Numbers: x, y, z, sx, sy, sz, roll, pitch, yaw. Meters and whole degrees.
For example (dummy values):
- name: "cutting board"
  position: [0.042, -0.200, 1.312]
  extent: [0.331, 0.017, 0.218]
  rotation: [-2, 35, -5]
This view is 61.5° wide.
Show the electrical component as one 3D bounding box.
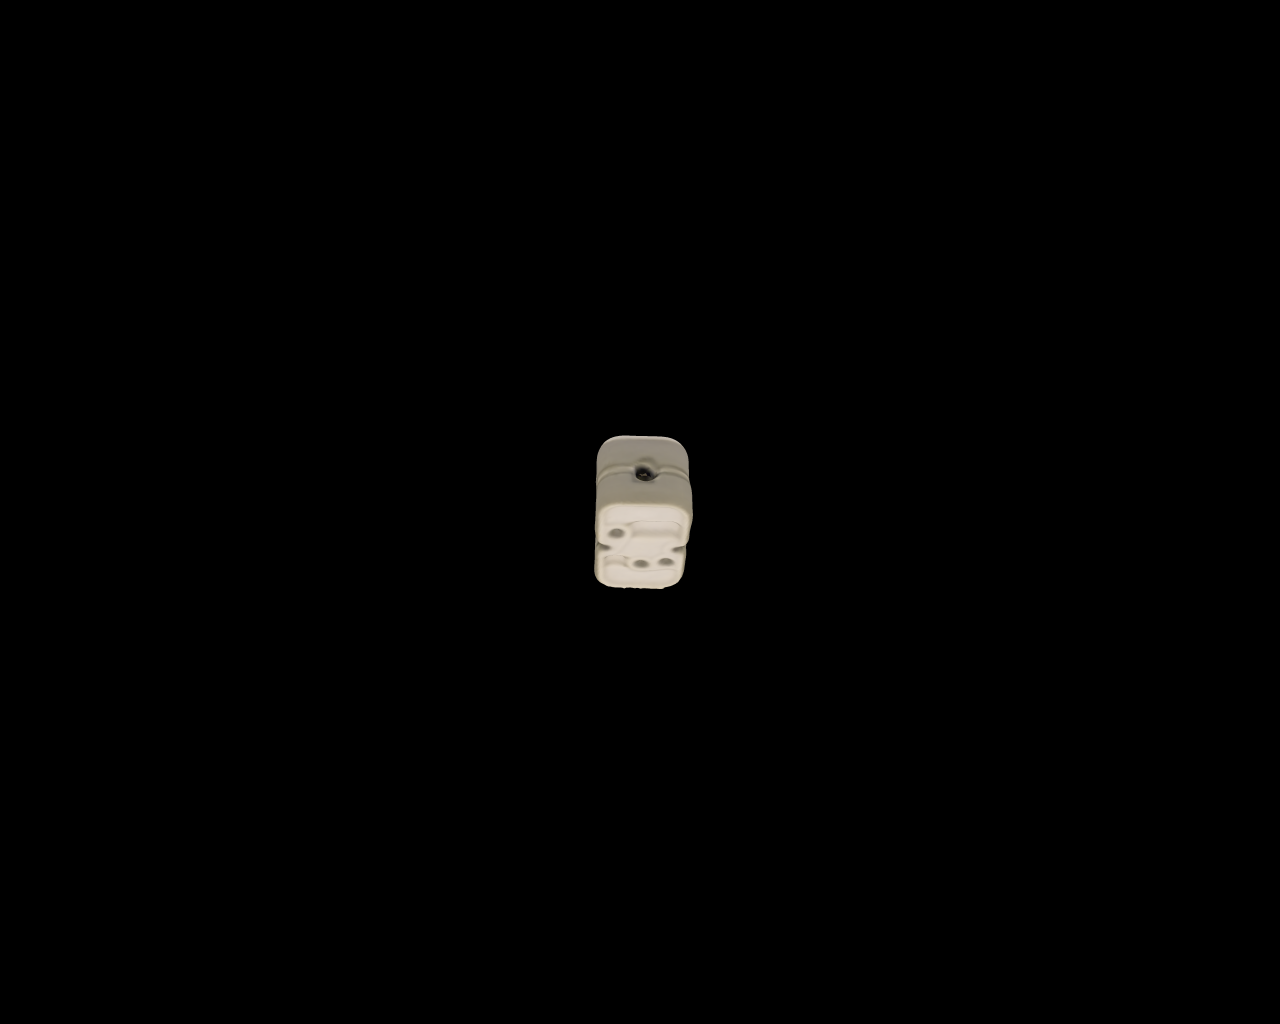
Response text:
- name: "electrical component"
  position: [0.001, -0.003, 0.650]
  extent: [0.054, 0.059, 0.095]
  rotation: [1, -34, -2]
